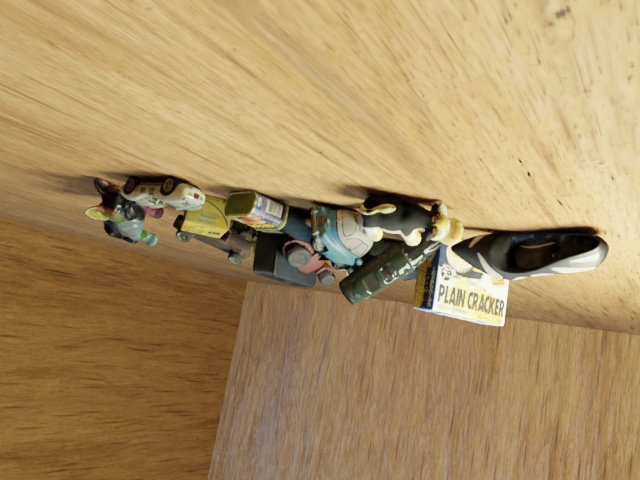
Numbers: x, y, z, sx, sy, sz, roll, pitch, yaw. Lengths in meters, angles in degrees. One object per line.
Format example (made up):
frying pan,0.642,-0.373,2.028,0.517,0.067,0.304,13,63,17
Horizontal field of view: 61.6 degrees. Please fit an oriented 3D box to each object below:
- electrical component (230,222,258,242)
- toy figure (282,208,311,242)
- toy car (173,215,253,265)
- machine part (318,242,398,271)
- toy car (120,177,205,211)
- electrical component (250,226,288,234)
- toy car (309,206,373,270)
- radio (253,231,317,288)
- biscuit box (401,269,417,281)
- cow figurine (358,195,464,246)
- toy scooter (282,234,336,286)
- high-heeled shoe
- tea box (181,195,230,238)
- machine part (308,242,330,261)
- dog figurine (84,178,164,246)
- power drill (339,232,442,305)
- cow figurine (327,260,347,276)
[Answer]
electrical component,-0.195,-0.022,1.420,0.078,0.045,0.102,39,165,-3
toy figure,-0.010,-0.012,1.126,0.154,0.058,0.064,31,175,-19
toy car,-0.260,-0.012,1.322,0.202,0.089,0.053,26,141,-9
machine part,0.116,0.039,1.286,0.243,0.079,0.079,1,169,18
toy car,-0.316,-0.090,1.071,0.202,0.056,0.073,4,169,34
electrical component,-0.123,-0.044,1.174,0.119,0.047,0.074,5,169,23
toy car,0.049,-0.014,1.038,0.103,0.109,0.161,-16,149,23
radio,-0.084,0.048,1.437,0.073,0.131,0.229,3,169,30
biscuit box,0.233,0.064,1.379,0.063,0.059,0.202,22,170,-7
cow figurine,0.148,-0.035,0.871,0.168,0.068,0.098,7,165,14
toy scooter,-0.030,0.028,1.369,0.075,0.135,0.183,-34,130,20
high-heeled shoe,0.351,0.017,0.922,0.249,0.086,0.145,3,167,15
tea box,-0.257,-0.052,1.208,0.098,0.068,0.169,13,170,-14
machine part,-0.002,-0.004,1.209,0.084,0.039,0.138,0,142,31
dog figurine,-0.478,-0.069,1.255,0.192,0.108,0.219,10,167,22
power drill,0.137,0.041,1.124,0.086,0.232,0.207,55,177,-17
cow figurine,0.108,0.051,1.411,0.195,0.085,0.127,4,163,31
